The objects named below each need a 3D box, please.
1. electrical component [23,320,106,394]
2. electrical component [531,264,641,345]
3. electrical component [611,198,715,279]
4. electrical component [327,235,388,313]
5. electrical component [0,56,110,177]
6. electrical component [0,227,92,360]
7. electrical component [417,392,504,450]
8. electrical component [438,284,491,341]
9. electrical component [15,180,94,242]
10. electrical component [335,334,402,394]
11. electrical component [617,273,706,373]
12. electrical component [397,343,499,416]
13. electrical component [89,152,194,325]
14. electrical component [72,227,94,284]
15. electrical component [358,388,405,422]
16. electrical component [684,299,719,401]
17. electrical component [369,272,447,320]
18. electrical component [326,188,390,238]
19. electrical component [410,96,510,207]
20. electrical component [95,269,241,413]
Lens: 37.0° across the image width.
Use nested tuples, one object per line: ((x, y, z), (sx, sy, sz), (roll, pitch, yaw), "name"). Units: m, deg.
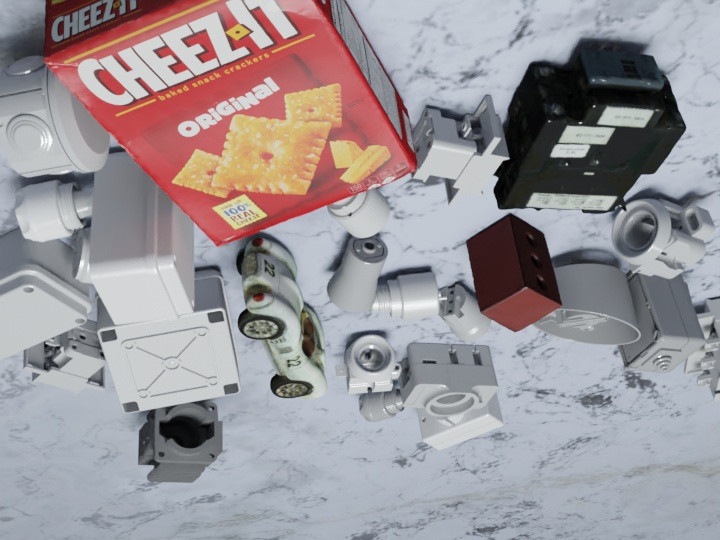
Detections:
((-0.258, 0.075, 0.967), (0.081, 0.042, 0.064), (23, 133, -40), "electrical component")
((0.205, 0.035, 0.992), (0.099, 0.064, 0.099), (-1, 157, 0), "electrical component")
((0.254, -0.029, 0.922), (0.057, 0.058, 0.078), (14, 140, -35), "electrical component")
((0.000, 0.000, 0.919), (0.044, 0.044, 0.065), (2, 140, -17), "electrical component")
((-0.196, -0.100, 0.691), (0.051, 0.080, 0.080), (-9, 147, 9), "electrical component")
((-0.282, 0.022, 0.868), (0.113, 0.057, 0.078), (-23, 144, 19), "electrical component")
((0.098, 0.149, 1.156), (0.083, 0.047, 0.076), (-26, 143, 23), "electrical component")
((0.095, 0.039, 1.001), (0.040, 0.040, 0.046), (-25, 138, 22), "electrical component")
((-0.220, -0.046, 0.796), (0.062, 0.043, 0.043), (-11, 146, 1), "electrical component")
((0.010, 0.093, 1.055), (0.066, 0.048, 0.055), (-4, 153, -7), "electrical component")
((0.281, 0.053, 1.014), (0.061, 0.096, 0.061), (6, 144, -23), "electrical component")
((0.089, 0.112, 1.091), (0.089, 0.055, 0.050), (4, 144, -18), "electrical component")
((-0.155, -0.025, 0.779), (0.057, 0.113, 0.078), (-7, 146, 1), "electrical component")
((-0.196, -0.009, 0.854), (0.055, 0.045, 0.045), (8, 142, -24), "electrical component")
((0.031, 0.138, 1.129), (0.061, 0.035, 0.035), (-17, 147, 30), "electrical component")
((0.383, 0.082, 1.111), (0.079, 0.063, 0.121), (-12, 146, 4), "electrical component")
((0.037, 0.025, 0.964), (0.078, 0.040, 0.040), (-6, 146, -4), "electrical component")
((-0.009, -0.056, 0.833), (0.040, 0.040, 0.078), (-24, 143, 21), "electrical component")
((0.070, -0.089, 0.802), (0.064, 0.042, 0.081), (7, 142, -20), "electrical component")
((-0.164, 0.062, 0.931), (0.109, 0.056, 0.108), (-10, 132, -5), "electrical component")
